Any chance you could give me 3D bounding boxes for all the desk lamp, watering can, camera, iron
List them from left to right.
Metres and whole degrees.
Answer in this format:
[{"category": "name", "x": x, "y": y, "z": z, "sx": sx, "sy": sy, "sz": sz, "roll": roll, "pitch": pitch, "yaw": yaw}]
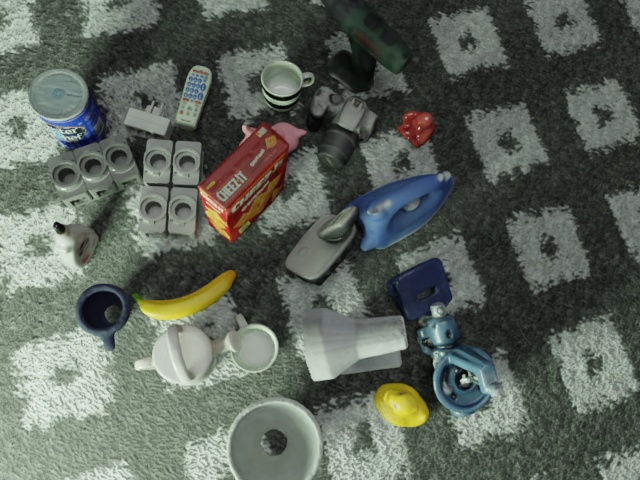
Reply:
[{"category": "watering can", "x": -0.225, "y": 0.191, "z": 0.976, "sx": 0.173, "sy": 0.194, "sz": 0.101, "roll": -34, "pitch": 82, "yaw": -14}, {"category": "camera", "x": 0.033, "y": -0.226, "z": 1.167, "sx": 0.143, "sy": 0.100, "sz": 0.137, "roll": 25, "pitch": 74, "yaw": 0}, {"category": "desk lamp", "x": 0.062, "y": 0.177, "z": 1.006, "sx": 0.203, "sy": 0.213, "sz": 0.118, "roll": -6, "pitch": 76, "yaw": -9}, {"category": "iron", "x": 0.177, "y": -0.084, "z": 1.127, "sx": 0.258, "sy": 0.141, "sz": 0.118, "roll": -28, "pitch": 80, "yaw": -13}]

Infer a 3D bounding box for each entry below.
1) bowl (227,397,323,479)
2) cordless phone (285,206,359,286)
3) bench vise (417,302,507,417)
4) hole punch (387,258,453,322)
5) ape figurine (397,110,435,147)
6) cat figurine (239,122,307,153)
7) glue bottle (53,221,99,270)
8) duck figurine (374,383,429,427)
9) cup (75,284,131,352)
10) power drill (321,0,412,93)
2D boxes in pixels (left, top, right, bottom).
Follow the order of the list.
[{"category": "bowl", "x": -0.079, "y": 0.363, "z": 1.011, "sx": 0.167, "sy": 0.074, "sz": 0.167, "roll": 2, "pitch": 75, "yaw": -7}, {"category": "cordless phone", "x": 0.010, "y": 0.004, "z": 1.060, "sx": 0.094, "sy": 0.185, "sz": 0.148, "roll": 36, "pitch": 74, "yaw": 3}, {"category": "bench vise", "x": 0.241, "y": 0.216, "z": 1.015, "sx": 0.121, "sy": 0.219, "sz": 0.207, "roll": -34, "pitch": 82, "yaw": -14}, {"category": "hole punch", "x": 0.199, "y": 0.097, "z": 1.108, "sx": 0.109, "sy": 0.091, "sz": 0.101, "roll": -24, "pitch": 79, "yaw": -13}, {"category": "ape figurine", "x": 0.209, "y": -0.240, "z": 1.198, "sx": 0.076, "sy": 0.092, "sz": 0.078, "roll": -1, "pitch": 75, "yaw": -7}, {"category": "cat figurine", "x": -0.096, "y": -0.202, "z": 1.135, "sx": 0.128, "sy": 0.117, "sz": 0.067, "roll": 16, "pitch": 74, "yaw": -3}, {"category": "glue bottle", "x": -0.439, "y": -0.001, "z": 1.010, "sx": 0.037, "sy": 0.173, "sz": 0.078, "roll": 18, "pitch": 74, "yaw": -2}, {"category": "duck figurine", "x": 0.156, "y": 0.304, "z": 1.051, "sx": 0.104, "sy": 0.086, "sz": 0.077, "roll": 28, "pitch": 74, "yaw": 1}, {"category": "cup", "x": -0.374, "y": 0.142, "z": 1.021, "sx": 0.092, "sy": 0.095, "sz": 0.118, "roll": -13, "pitch": 77, "yaw": -10}, {"category": "power drill", "x": 0.073, "y": -0.399, "z": 1.162, "sx": 0.229, "sy": 0.208, "sz": 0.076, "roll": 36, "pitch": 74, "yaw": 3}]
